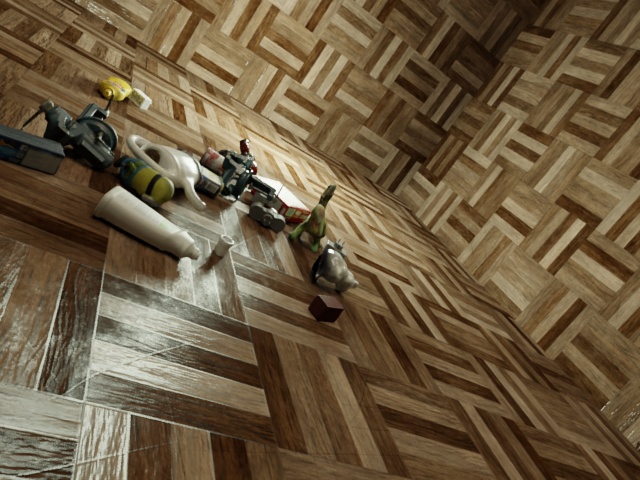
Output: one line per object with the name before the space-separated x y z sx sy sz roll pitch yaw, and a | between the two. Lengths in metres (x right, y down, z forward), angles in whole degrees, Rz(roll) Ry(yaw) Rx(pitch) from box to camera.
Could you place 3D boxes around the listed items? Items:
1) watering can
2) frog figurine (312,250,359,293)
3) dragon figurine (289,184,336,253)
watering can | -0.424 -0.192 1.522 0.350 0.103 0.224 42 12 12
frog figurine | 0.061 0.104 1.656 0.159 0.123 0.138 20 -1 -12
dragon figurine | 0.006 -0.095 1.895 0.122 0.240 0.415 31 18 -1
